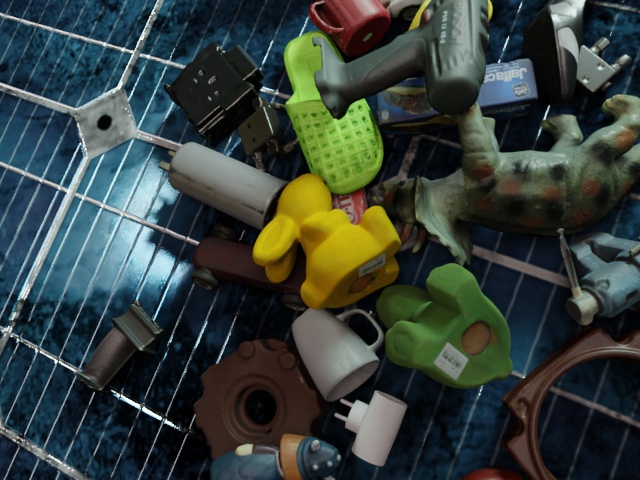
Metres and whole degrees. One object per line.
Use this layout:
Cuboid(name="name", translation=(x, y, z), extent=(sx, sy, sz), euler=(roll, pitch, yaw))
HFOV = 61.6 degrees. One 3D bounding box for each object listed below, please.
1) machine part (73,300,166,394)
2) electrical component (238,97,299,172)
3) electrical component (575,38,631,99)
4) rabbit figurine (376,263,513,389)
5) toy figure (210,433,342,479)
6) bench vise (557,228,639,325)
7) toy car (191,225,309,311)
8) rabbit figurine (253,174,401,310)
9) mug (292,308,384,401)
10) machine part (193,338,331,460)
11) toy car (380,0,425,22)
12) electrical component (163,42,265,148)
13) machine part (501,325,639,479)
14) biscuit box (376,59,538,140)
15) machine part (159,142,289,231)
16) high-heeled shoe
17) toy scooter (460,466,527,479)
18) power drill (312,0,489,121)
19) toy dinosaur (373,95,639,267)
Cuboid(name="machine part", translation=(-0.290, 0.161, 0.777), extent=(0.084, 0.039, 0.139), euler=(43, 90, 14))
Cuboid(name="electrical component", translation=(-0.075, -0.156, 0.786), extent=(0.078, 0.045, 0.102), euler=(-39, 66, 34))
Cuboid(name="electrical component", translation=(0.347, -0.215, 0.694), extent=(0.094, 0.021, 0.063), euler=(-40, 72, 3))
Cuboid(name="rabbit figurine", translation=(0.140, 0.094, 0.628), extent=(0.159, 0.170, 0.121), euler=(28, 88, -23))
Cuboid(name="toy figure", translation=(-0.050, 0.260, 0.625), extent=(0.155, 0.064, 0.058), euler=(-16, 40, 6))
Cuboid(name="bench vise", translation=(0.380, 0.041, 0.539), extent=(0.224, 0.241, 0.128), euler=(-16, 114, -16))
Cuboid(name="toy car", translation=(-0.081, 0.040, 0.738), extent=(0.202, 0.053, 0.089), euler=(11, 62, 15))
Cuboid(name="rabbit figurine", translation=(-0.001, -0.002, 0.668), extent=(0.162, 0.121, 0.173), euler=(-31, 65, -1))
Cuboid(name="mug", translation=(0.020, 0.128, 0.678), extent=(0.109, 0.080, 0.107), euler=(-46, 63, 10))
Cuboid(name="machine part", translation=(-0.077, 0.218, 0.698), extent=(0.180, 0.056, 0.179), euler=(-3, 79, 15))
Cuboid(name="toy car", translation=(0.180, -0.368, 0.754), extent=(0.202, 0.056, 0.073), euler=(-11, 76, 12))
Cuboid(name="electrical component", translation=(-0.152, -0.227, 0.813), extent=(0.134, 0.058, 0.115), euler=(-41, 73, 4))
Cuboid(name="machine part", translation=(0.318, 0.210, 0.578), extent=(0.201, 0.087, 0.201), euler=(-41, 71, 2))
Cuboid(name="biscuit box", translation=(0.178, -0.184, 0.712), extent=(0.203, 0.062, 0.059), euler=(-7, 78, 14))
Cuboid(name="machine part", translation=(-0.126, -0.076, 0.763), extent=(0.243, 0.079, 0.079), euler=(24, 85, 19))
Cuboid(name="high-heeled shoe", translation=(0.342, -0.287, 0.685), extent=(0.145, 0.086, 0.248), euler=(-4, 78, -2))
Cuboid(name="toy scooter", translation=(0.146, 0.304, 0.578), extent=(0.184, 0.135, 0.075), euler=(-24, 72, 8))
Cuboid(name="power drill", translation=(0.097, -0.233, 0.641), extent=(0.207, 0.085, 0.232), euler=(-10, 59, 17))
Cuboid(name="toy dinosaur", translation=(0.261, -0.065, 0.642), extent=(0.405, 0.131, 0.192), euler=(-1, 90, 10))
